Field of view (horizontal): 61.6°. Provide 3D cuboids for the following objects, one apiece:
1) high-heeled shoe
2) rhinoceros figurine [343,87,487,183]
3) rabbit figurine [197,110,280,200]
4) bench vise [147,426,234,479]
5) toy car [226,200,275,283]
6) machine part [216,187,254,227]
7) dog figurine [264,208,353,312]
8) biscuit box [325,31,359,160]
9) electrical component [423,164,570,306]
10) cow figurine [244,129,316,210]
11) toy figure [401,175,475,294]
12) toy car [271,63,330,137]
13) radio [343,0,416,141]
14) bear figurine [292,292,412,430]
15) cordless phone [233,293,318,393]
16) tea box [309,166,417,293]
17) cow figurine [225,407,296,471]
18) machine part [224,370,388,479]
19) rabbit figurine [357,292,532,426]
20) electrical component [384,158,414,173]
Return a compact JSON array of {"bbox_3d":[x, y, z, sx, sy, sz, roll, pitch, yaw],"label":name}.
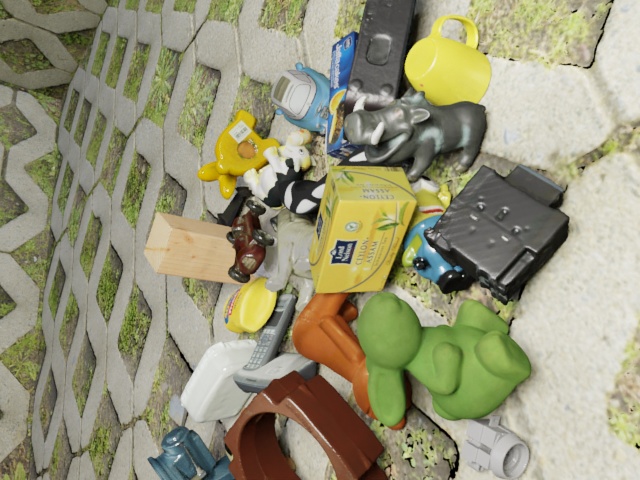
[{"bbox_3d":[0.011,-0.108,0.852,0.249,0.086,0.145,26,115,43],"label":"high-heeled shoe"},{"bbox_3d":[0.121,-0.133,0.668,0.112,0.190,0.073,107,151,-51],"label":"rhinoceros figurine"},{"bbox_3d":[-0.166,-0.163,1.103,0.162,0.122,0.173,-55,13,-6],"label":"rabbit figurine"},{"bbox_3d":[-0.242,0.444,0.908,0.129,0.240,0.223,18,136,46],"label":"bench vise"},{"bbox_3d":[-0.126,-0.005,0.911,0.089,0.053,0.202,-58,23,17],"label":"toy car"},{"bbox_3d":[-0.189,-0.057,1.161,0.138,0.039,0.084,-55,37,29],"label":"machine part"},{"bbox_3d":[-0.005,-0.004,0.867,0.172,0.121,0.191,-19,46,20],"label":"dog figurine"},{"bbox_3d":[0.054,-0.233,0.880,0.059,0.063,0.202,-13,70,49],"label":"biscuit box"},{"bbox_3d":[0.200,-0.016,0.589,0.115,0.058,0.134,39,86,29],"label":"electrical component"},{"bbox_3d":[-0.062,-0.126,0.986,0.167,0.068,0.098,-38,79,43],"label":"cow figurine"},{"bbox_3d":[0.136,-0.010,0.695,0.089,0.082,0.180,-48,49,33],"label":"toy figure"},{"bbox_3d":[-0.035,-0.255,0.969,0.109,0.103,0.162,-63,37,19],"label":"toy car"},{"bbox_3d":[0.087,-0.263,0.773,0.131,0.073,0.229,77,-156,-78],"label":"radio"},{"bbox_3d":[0.061,0.151,0.733,0.196,0.120,0.132,30,60,26],"label":"bear figurine"},{"bbox_3d":[-0.056,0.175,0.897,0.147,0.088,0.184,-10,54,51],"label":"cordless phone"},{"bbox_3d":[0.048,-0.009,0.682,0.169,0.098,0.068,102,161,-46],"label":"tea box"},{"bbox_3d":[-0.103,0.391,0.879,0.127,0.085,0.195,-53,46,20],"label":"cow figurine"},{"bbox_3d":[-0.023,0.299,0.741,0.201,0.087,0.201,46,123,19],"label":"machine part"},{"bbox_3d":[0.110,0.121,0.594,0.159,0.170,0.121,-56,13,26],"label":"rabbit figurine"},{"bbox_3d":[0.124,-0.136,0.760,0.021,0.063,0.094,13,72,46],"label":"electrical component"}]
